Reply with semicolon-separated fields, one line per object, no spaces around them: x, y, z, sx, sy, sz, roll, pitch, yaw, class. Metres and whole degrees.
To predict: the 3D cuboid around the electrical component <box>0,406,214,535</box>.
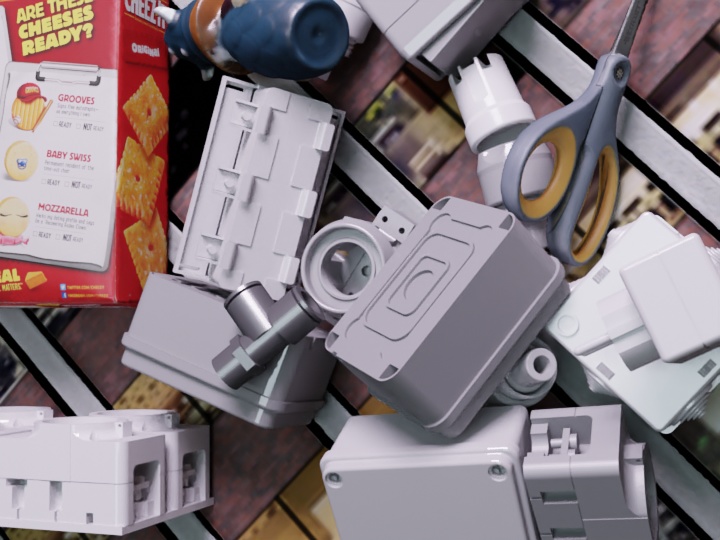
-0.200;0.121;0.678;0.186;0.105;0.060;-2;87;21;electrical component

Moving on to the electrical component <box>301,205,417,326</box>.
0.000;0.000;0.633;0.058;0.057;0.078;35;100;19;electrical component

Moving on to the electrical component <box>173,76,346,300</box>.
-0.057;-0.047;0.647;0.079;0.063;0.121;14;93;-20;electrical component

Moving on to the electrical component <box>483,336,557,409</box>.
0.087;0.054;0.591;0.048;0.062;0.048;2;80;-14;electrical component

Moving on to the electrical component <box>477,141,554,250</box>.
0.092;-0.040;0.607;0.043;0.043;0.062;-16;84;19;electrical component

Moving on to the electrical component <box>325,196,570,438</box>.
0.047;0.024;0.575;0.113;0.057;0.078;-51;30;-9;electrical component

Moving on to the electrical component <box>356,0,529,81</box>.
0.057;-0.160;0.615;0.096;0.062;0.061;-41;75;15;electrical component

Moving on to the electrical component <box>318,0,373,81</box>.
-0.013;-0.146;0.656;0.035;0.035;0.061;29;100;20;electrical component

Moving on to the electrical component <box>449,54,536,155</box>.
0.075;-0.095;0.619;0.040;0.040;0.046;-26;73;18;electrical component

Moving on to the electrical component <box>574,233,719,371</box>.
0.138;0.024;0.511;0.076;0.083;0.047;-27;76;16;electrical component

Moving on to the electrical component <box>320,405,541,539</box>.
0.046;0.135;0.591;0.109;0.056;0.108;-7;111;21;electrical component

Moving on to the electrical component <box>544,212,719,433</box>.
0.159;0.028;0.575;0.100;0.048;0.099;44;101;18;electrical component

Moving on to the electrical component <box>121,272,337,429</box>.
-0.077;0.048;0.649;0.113;0.078;0.057;21;92;20;electrical component

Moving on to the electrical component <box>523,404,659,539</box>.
0.124;0.119;0.563;0.056;0.050;0.089;-7;122;20;electrical component
